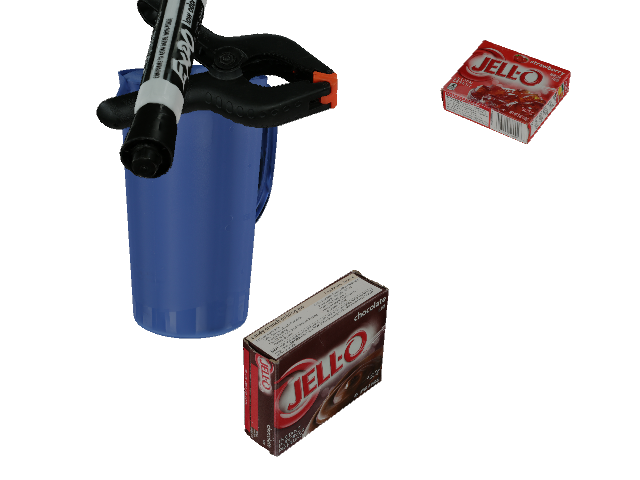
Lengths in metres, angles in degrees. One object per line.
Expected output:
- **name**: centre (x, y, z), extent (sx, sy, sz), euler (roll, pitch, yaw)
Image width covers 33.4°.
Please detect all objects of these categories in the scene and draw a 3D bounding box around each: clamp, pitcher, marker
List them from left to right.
- **marker**: centre (-0.059, -0.066, 0.412), extent (0.020, 0.020, 0.121), euler (0, 43, 2)
- **pitcher**: centre (-0.111, -0.041, 0.991), extent (0.149, 0.243, 0.145), euler (1, 14, -7)
- **clamp**: centre (-0.072, -0.130, 0.784), extent (0.171, 0.120, 0.039), euler (3, -26, -1)

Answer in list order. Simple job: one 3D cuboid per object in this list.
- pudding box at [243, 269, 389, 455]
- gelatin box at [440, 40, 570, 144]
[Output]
- **pudding box**: centre (-0.003, 0.084, 0.747), extent (0.039, 0.090, 0.113), euler (30, 45, 31)
- **gelatin box**: centre (0.162, -0.132, 0.938), extent (0.089, 0.073, 0.030), euler (28, -28, 27)
